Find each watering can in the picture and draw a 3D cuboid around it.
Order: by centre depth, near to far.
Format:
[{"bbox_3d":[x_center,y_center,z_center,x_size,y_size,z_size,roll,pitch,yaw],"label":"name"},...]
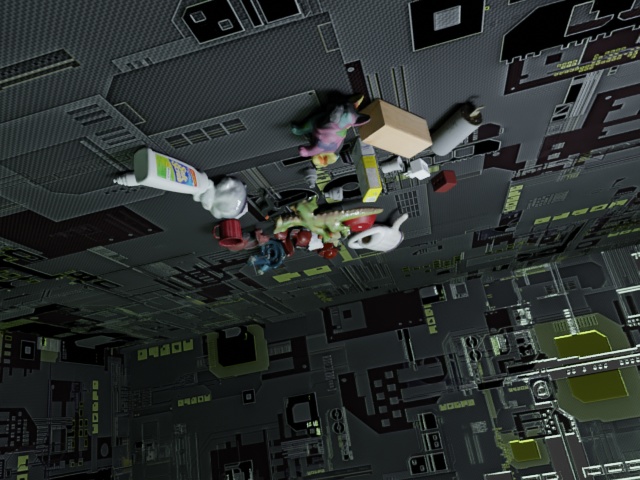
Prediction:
[{"bbox_3d":[0.283,-0.026,2.227,0.343,0.106,0.223,-25,156,36],"label":"watering can"}]

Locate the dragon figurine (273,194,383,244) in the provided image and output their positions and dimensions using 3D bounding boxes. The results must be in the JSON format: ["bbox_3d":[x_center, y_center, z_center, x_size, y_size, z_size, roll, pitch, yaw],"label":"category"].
[{"bbox_3d":[0.006,-0.097,1.922,0.407,0.125,0.240,-21,149,25],"label":"dragon figurine"}]

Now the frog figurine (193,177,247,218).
[{"bbox_3d":[-0.315,-0.138,1.628,0.159,0.125,0.135,15,116,-31],"label":"frog figurine"}]
